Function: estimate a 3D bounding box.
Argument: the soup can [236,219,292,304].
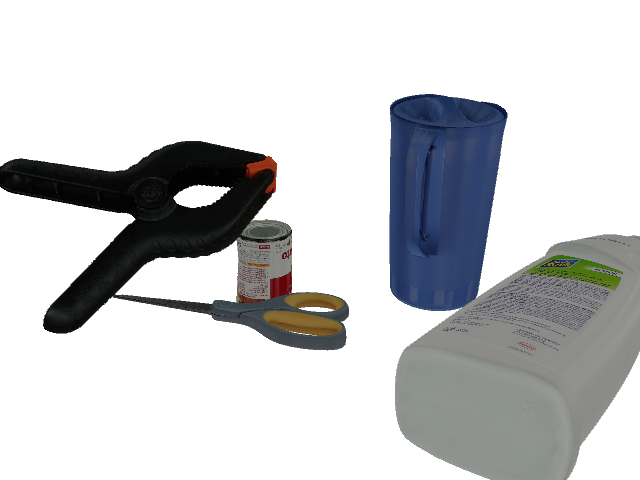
[{"bbox_3d":[-0.067,0.033,1.270,0.068,0.102,0.068,1,22,0],"label":"soup can"}]

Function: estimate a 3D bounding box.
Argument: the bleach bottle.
[{"bbox_3d":[0.147,0.050,0.619,0.103,0.068,0.250,15,26,33],"label":"bleach bottle"}]

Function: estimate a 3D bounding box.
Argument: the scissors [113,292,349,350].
[{"bbox_3d":[-0.064,0.054,0.890,0.202,0.016,0.096,13,22,25],"label":"scissors"}]

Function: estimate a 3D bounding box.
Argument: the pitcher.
[{"bbox_3d":[0.137,-0.040,1.249,0.149,0.243,0.145,-7,25,-20],"label":"pitcher"}]

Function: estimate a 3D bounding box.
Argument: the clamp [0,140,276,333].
[{"bbox_3d":[-0.113,-0.025,0.659,0.171,0.120,0.039,-25,-18,-22],"label":"clamp"}]
